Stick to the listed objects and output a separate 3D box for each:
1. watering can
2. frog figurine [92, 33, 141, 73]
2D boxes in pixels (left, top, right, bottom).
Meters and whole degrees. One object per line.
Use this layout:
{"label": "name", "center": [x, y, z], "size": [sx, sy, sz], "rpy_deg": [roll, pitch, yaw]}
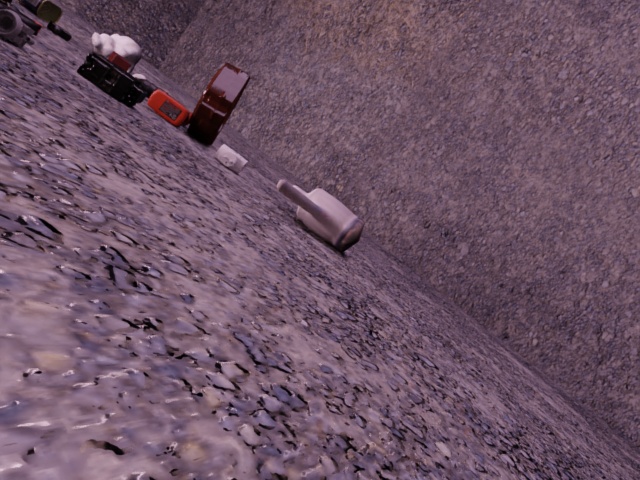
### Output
{"label": "watering can", "center": [0.004, -0.065, 1.298], "size": [0.225, 0.103, 0.347], "rpy_deg": [38, 6, 9]}
{"label": "frog figurine", "center": [-0.689, -0.652, 1.737], "size": [0.157, 0.122, 0.140], "rpy_deg": [48, 14, -52]}
